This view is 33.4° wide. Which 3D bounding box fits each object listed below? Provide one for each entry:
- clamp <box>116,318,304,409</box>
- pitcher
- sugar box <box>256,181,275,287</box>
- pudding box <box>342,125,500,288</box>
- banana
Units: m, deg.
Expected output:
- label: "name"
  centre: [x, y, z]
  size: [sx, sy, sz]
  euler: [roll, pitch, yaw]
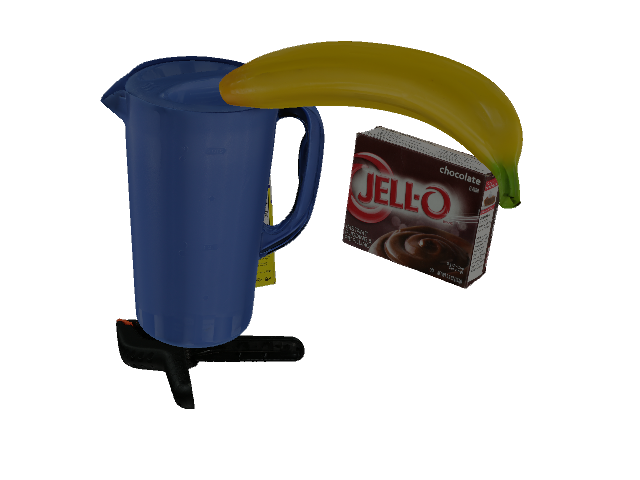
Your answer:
- label: "clamp"
  centre: [-0.145, 0.117, 1.089]
  size: [0.210, 0.036, 0.164]
  euler: [9, 19, 34]
- label: "pitcher"
  centre: [-0.097, -0.030, 0.940]
  size: [0.149, 0.243, 0.144]
  euler: [25, 34, 32]
- label: "sugar box"
  centre: [-0.087, -0.039, 1.327]
  size: [0.048, 0.176, 0.093]
  euler: [-9, 24, -11]
- label: "pudding box"
  centre: [0.075, -0.027, 0.794]
  size: [0.114, 0.090, 0.039]
  euler: [20, 28, 27]
- label: "banana"
  centre: [0.035, -0.081, 0.602]
  size: [0.198, 0.069, 0.037]
  euler: [22, -31, 27]
